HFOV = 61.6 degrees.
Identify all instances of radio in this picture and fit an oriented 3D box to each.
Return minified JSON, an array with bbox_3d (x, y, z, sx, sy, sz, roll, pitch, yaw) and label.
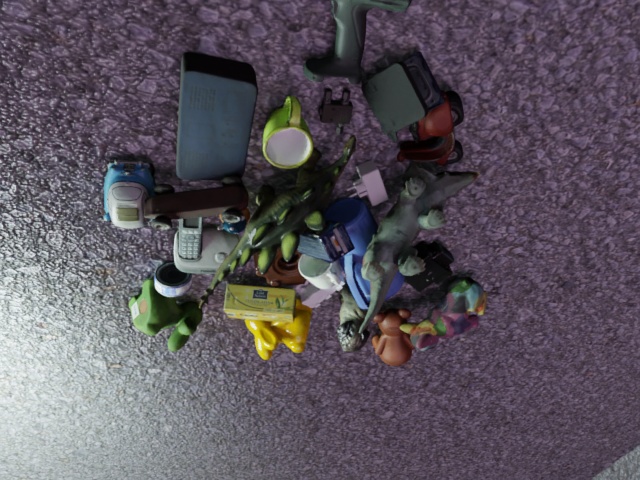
[{"bbox_3d":[-0.193,-0.216,0.985,0.131,0.073,0.229,3,135,-16],"label":"radio"}]

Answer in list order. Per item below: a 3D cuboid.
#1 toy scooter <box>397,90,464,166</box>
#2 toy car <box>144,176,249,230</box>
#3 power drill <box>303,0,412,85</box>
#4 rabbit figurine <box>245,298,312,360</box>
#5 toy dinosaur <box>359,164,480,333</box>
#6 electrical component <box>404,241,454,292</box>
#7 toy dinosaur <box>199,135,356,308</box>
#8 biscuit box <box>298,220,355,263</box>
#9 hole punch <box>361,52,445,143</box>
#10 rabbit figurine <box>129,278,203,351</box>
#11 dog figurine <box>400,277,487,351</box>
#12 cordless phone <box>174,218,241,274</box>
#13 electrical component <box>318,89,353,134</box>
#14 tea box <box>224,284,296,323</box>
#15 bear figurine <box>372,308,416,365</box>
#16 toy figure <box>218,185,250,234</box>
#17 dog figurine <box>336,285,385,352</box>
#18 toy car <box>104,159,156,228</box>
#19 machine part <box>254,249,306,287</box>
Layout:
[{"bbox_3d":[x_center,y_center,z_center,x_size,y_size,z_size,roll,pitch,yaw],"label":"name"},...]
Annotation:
[{"bbox_3d":[0.216,-0.210,1.073,0.135,0.075,0.183,-13,140,4],"label":"toy scooter"},{"bbox_3d":[-0.234,-0.068,1.025,0.202,0.089,0.053,-7,159,6],"label":"toy car"},{"bbox_3d":[0.024,-0.367,0.880,0.232,0.086,0.207,1,127,-16],"label":"power drill"},{"bbox_3d":[-0.119,0.231,1.407,0.173,0.162,0.121,20,142,-6],"label":"rabbit figurine"},{"bbox_3d":[0.167,-0.006,1.123,0.131,0.192,0.404,34,93,0],"label":"toy dinosaur"},{"bbox_3d":[0.269,0.064,1.367,0.134,0.058,0.114,-39,131,26],"label":"electrical component"},{"bbox_3d":[-0.088,-0.035,1.088,0.105,0.199,0.471,37,115,-20],"label":"toy dinosaur"},{"bbox_3d":[-0.002,-0.003,1.111,0.059,0.203,0.062,-32,105,-16],"label":"biscuit box"},{"bbox_3d":[0.151,-0.266,0.978,0.116,0.092,0.142,-16,110,49],"label":"hole punch"},{"bbox_3d":[-0.352,0.179,1.308,0.170,0.159,0.121,15,122,-44],"label":"rabbit figurine"},{"bbox_3d":[0.325,0.206,1.431,0.219,0.109,0.191,-20,136,-25],"label":"dog figurine"},{"bbox_3d":[-0.241,-0.016,1.168,0.147,0.089,0.184,2,130,-13],"label":"cordless phone"},{"bbox_3d":[0.029,-0.246,1.033,0.063,0.021,0.093,0,135,-10],"label":"electrical component"},{"bbox_3d":[-0.145,0.157,1.325,0.170,0.068,0.098,4,161,-1],"label":"tea box"},{"bbox_3d":[0.203,0.255,1.524,0.120,0.132,0.195,-14,117,0],"label":"bear figurine"},{"bbox_3d":[-0.171,-0.062,1.082,0.057,0.155,0.064,30,121,-32],"label":"toy figure"},{"bbox_3d":[0.119,0.182,1.360,0.172,0.191,0.121,-29,133,15],"label":"dog figurine"},{"bbox_3d":[-0.373,-0.077,1.065,0.109,0.103,0.161,2,136,-15],"label":"toy car"},{"bbox_3d":[-0.071,0.039,1.274,0.179,0.056,0.179,-7,135,-7],"label":"machine part"}]
